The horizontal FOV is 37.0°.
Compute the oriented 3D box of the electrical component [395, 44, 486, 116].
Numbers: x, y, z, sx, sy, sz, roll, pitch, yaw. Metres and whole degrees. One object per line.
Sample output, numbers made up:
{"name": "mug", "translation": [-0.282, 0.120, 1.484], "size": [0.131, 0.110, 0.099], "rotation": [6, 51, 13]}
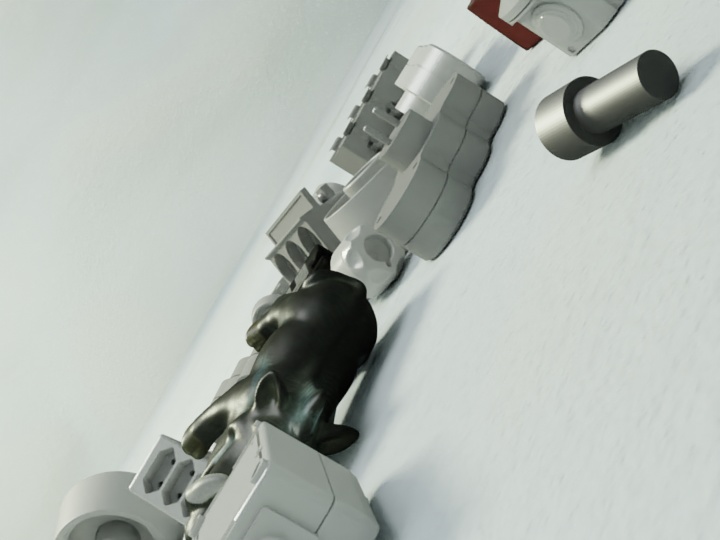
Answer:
{"name": "electrical component", "translation": [0.053, -0.134, 0.855], "size": [0.073, 0.052, 0.138], "rotation": [-58, 8, 8]}

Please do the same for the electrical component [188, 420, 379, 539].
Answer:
{"name": "electrical component", "translation": [-0.030, 0.111, 0.441], "size": [0.061, 0.061, 0.096], "rotation": [-59, 8, 0]}

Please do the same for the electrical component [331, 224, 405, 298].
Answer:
{"name": "electrical component", "translation": [0.000, 0.000, 0.721], "size": [0.062, 0.043, 0.043], "rotation": [-50, 12, 52]}

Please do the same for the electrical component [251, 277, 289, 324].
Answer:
{"name": "electrical component", "translation": [-0.074, 0.041, 1.011], "size": [0.066, 0.048, 0.055], "rotation": [-56, 1, 19]}

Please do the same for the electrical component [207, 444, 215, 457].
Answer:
{"name": "electrical component", "translation": [-0.106, 0.141, 0.861], "size": [0.040, 0.040, 0.046], "rotation": [-48, 20, 51]}

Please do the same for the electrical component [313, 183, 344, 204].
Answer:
{"name": "electrical component", "translation": [-0.047, -0.023, 1.047], "size": [0.073, 0.052, 0.138], "rotation": [-64, 9, -30]}

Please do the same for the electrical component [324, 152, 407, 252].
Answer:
{"name": "electrical component", "translation": [0.023, -0.048, 0.770], "size": [0.099, 0.064, 0.099], "rotation": [-44, 7, 7]}

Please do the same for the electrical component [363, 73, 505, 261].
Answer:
{"name": "electrical component", "translation": [0.037, -0.075, 0.668], "size": [0.052, 0.074, 0.138], "rotation": [-50, 12, 48]}

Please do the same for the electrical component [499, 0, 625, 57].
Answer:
{"name": "electrical component", "translation": [0.116, -0.162, 0.589], "size": [0.080, 0.051, 0.080], "rotation": [-57, 9, 13]}

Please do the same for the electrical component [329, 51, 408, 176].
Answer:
{"name": "electrical component", "translation": [0.025, -0.138, 0.994], "size": [0.121, 0.063, 0.079], "rotation": [-63, 9, -26]}

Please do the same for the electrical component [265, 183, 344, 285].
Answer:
{"name": "electrical component", "translation": [-0.031, -0.026, 0.918], "size": [0.063, 0.078, 0.121], "rotation": [-39, 0, -23]}

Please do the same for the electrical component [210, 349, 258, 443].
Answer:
{"name": "electrical component", "translation": [-0.079, 0.106, 0.776], "size": [0.138, 0.052, 0.073], "rotation": [-47, 14, 53]}

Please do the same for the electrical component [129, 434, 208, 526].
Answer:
{"name": "electrical component", "translation": [-0.122, 0.164, 0.808], "size": [0.047, 0.066, 0.076], "rotation": [-60, -21, -10]}

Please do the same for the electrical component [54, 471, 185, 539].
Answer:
{"name": "electrical component", "translation": [-0.204, 0.230, 0.897], "size": [0.108, 0.108, 0.060], "rotation": [-56, 14, 19]}
